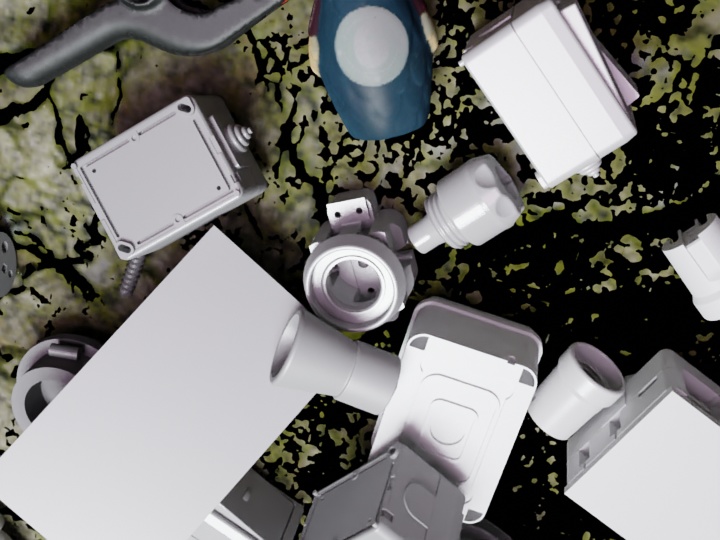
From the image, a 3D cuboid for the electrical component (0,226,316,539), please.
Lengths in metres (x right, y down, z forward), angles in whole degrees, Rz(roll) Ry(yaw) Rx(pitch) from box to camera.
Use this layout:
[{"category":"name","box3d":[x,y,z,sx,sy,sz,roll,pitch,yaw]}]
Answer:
[{"category":"electrical component","box3d":[-0.108,0.080,0.620,0.105,0.060,0.186,43,83,-6]}]

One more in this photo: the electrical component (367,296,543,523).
[{"category":"electrical component","box3d":[0.054,0.080,0.632,0.078,0.057,0.113,18,115,3]}]

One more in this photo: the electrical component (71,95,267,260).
[{"category":"electrical component","box3d":[-0.098,-0.056,0.601,0.096,0.061,0.061,-27,92,15]}]

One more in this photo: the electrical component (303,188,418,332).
[{"category":"electrical component","box3d":[0.000,0.000,0.609,0.058,0.057,0.078,-10,110,15]}]

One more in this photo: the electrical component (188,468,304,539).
[{"category":"electrical component","box3d":[-0.080,0.165,0.691,0.096,0.061,0.061,36,114,-5]}]

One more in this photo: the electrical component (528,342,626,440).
[{"category":"electrical component","box3d":[0.124,0.071,0.625,0.040,0.040,0.046,35,120,-5]}]

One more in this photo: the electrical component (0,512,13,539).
[{"category":"electrical component","box3d":[-0.264,0.190,0.746,0.045,0.045,0.055,-21,107,18]}]

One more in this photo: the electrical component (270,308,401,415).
[{"category":"electrical component","box3d":[-0.011,0.053,0.584,0.065,0.044,0.044,22,115,-13]}]

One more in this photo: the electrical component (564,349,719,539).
[{"category":"electrical component","box3d":[0.204,0.127,0.620,0.150,0.061,0.089,37,114,-6]}]

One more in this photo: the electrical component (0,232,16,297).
[{"category":"electrical component","box3d":[-0.247,-0.004,0.662,0.055,0.045,0.045,1,113,10]}]

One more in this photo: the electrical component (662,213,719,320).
[{"category":"electrical component","box3d":[0.191,-0.002,0.582,0.040,0.040,0.046,-35,96,22]}]

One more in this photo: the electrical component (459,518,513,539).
[{"category":"electrical component","box3d":[0.060,0.192,0.659,0.099,0.099,0.064,30,109,-2]}]

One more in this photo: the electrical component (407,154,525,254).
[{"category":"electrical component","box3d":[0.056,-0.032,0.593,0.062,0.043,0.043,-33,103,23]}]

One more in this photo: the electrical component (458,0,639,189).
[{"category":"electrical component","box3d":[0.103,-0.091,0.548,0.061,0.061,0.096,-32,103,21]}]

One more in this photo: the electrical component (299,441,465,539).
[{"category":"electrical component","box3d":[0.008,0.153,0.606,0.061,0.061,0.096,41,129,-16]}]
